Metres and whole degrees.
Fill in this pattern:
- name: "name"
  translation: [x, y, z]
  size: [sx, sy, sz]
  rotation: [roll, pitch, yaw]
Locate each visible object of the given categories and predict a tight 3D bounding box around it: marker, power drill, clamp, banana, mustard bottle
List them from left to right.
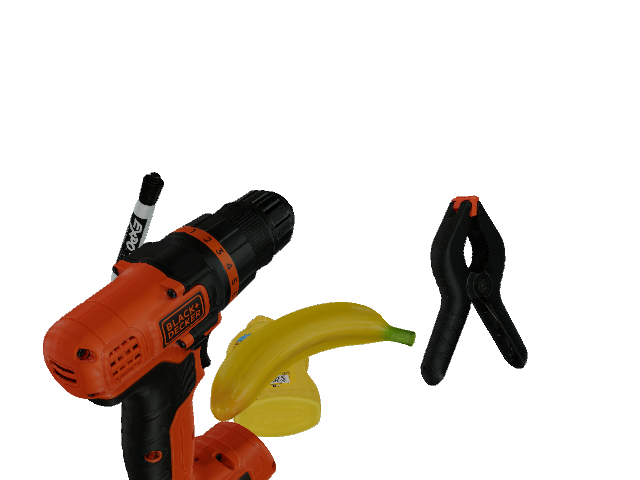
- name: "marker"
  translation: [-0.164, -0.009, 0.958]
  size: [0.020, 0.121, 0.020]
  rotation: [17, 31, -11]
- name: "power drill"
  translation: [-0.073, 0.079, 0.635]
  size: [0.057, 0.188, 0.184]
  rotation: [18, 39, 34]
- name: "mustard bottle"
  translation: [-0.060, 0.145, 1.232]
  size: [0.096, 0.058, 0.191]
  rotation: [-5, 30, -7]
- name: "banana"
  translation: [-0.017, 0.082, 0.810]
  size: [0.197, 0.037, 0.070]
  rotation: [-19, 27, -38]
- name: "clamp"
  translation: [0.129, 0.048, 0.964]
  size: [0.120, 0.171, 0.039]
  rotation: [-16, 6, -39]
